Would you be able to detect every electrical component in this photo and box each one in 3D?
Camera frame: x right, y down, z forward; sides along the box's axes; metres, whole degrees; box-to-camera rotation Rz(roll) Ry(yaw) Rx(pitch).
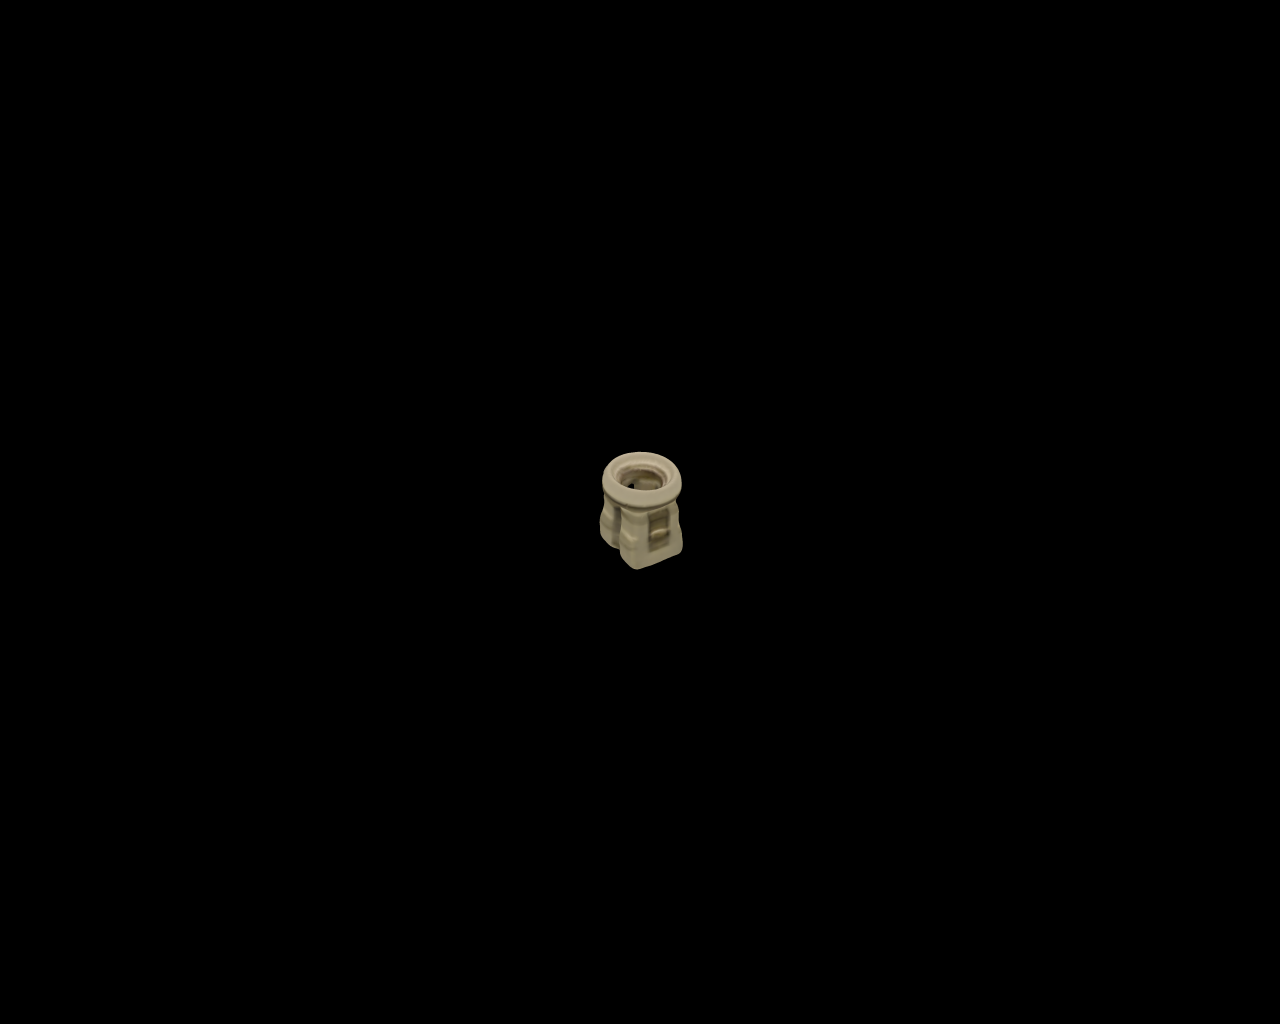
[{"bbox_3d":[0.001,-0.003,0.650,0.048,0.055,0.066,-20,41,-25],"label":"electrical component"}]
